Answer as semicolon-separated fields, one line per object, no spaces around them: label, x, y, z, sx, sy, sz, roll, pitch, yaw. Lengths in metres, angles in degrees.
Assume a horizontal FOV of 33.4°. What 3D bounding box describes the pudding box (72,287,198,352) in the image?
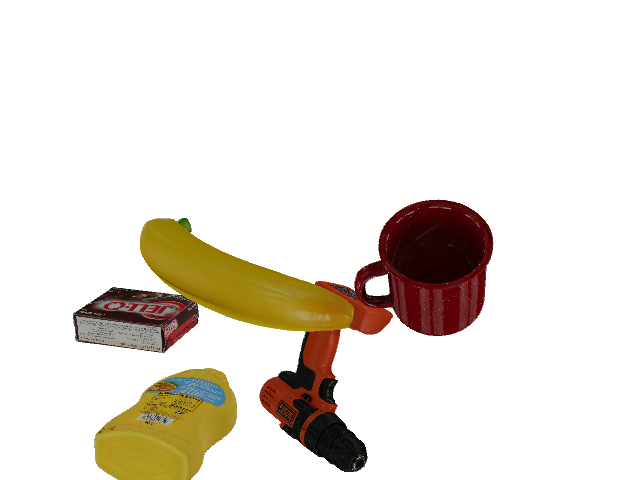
pudding box;-0.206;0.088;1.196;0.114;0.039;0.090;3;17;18

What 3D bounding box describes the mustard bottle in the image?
mustard bottle;-0.135;0.171;1.040;0.096;0.058;0.191;6;18;16

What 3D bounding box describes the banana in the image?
banana;-0.064;0.018;0.697;0.069;0.037;0.198;-20;32;-34

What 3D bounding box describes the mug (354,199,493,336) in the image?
mug;0.086;0.030;0.896;0.117;0.093;0.081;-16;-39;-5

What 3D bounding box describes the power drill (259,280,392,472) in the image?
power drill;0.015;0.155;1.246;0.057;0.188;0.185;15;10;-43
